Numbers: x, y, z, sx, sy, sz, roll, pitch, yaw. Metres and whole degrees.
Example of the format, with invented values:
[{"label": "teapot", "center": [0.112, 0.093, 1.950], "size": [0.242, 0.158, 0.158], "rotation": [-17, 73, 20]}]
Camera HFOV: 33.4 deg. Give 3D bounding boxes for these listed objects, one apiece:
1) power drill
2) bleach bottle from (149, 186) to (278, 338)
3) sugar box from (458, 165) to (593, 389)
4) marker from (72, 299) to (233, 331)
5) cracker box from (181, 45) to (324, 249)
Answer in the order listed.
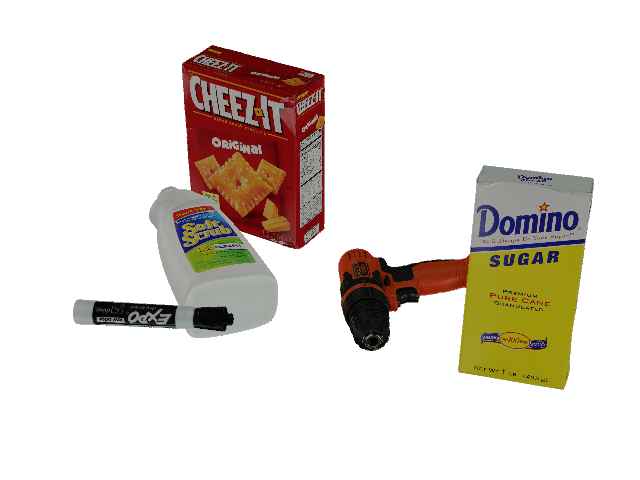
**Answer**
[{"label": "power drill", "center": [0.115, 0.060, 1.192], "size": [0.187, 0.057, 0.184], "rotation": [-3, 28, -3]}, {"label": "bleach bottle", "center": [-0.133, 0.008, 1.137], "size": [0.102, 0.068, 0.251], "rotation": [-9, 30, -22]}, {"label": "sugar box", "center": [0.169, 0.031, 0.885], "size": [0.093, 0.176, 0.048], "rotation": [7, 24, 14]}, {"label": "marker", "center": [-0.125, 0.056, 0.801], "size": [0.121, 0.020, 0.020], "rotation": [2, 0, 8]}, {"label": "cracker box", "center": [-0.080, -0.110, 1.288], "size": [0.164, 0.214, 0.072], "rotation": [19, 39, 26]}]
